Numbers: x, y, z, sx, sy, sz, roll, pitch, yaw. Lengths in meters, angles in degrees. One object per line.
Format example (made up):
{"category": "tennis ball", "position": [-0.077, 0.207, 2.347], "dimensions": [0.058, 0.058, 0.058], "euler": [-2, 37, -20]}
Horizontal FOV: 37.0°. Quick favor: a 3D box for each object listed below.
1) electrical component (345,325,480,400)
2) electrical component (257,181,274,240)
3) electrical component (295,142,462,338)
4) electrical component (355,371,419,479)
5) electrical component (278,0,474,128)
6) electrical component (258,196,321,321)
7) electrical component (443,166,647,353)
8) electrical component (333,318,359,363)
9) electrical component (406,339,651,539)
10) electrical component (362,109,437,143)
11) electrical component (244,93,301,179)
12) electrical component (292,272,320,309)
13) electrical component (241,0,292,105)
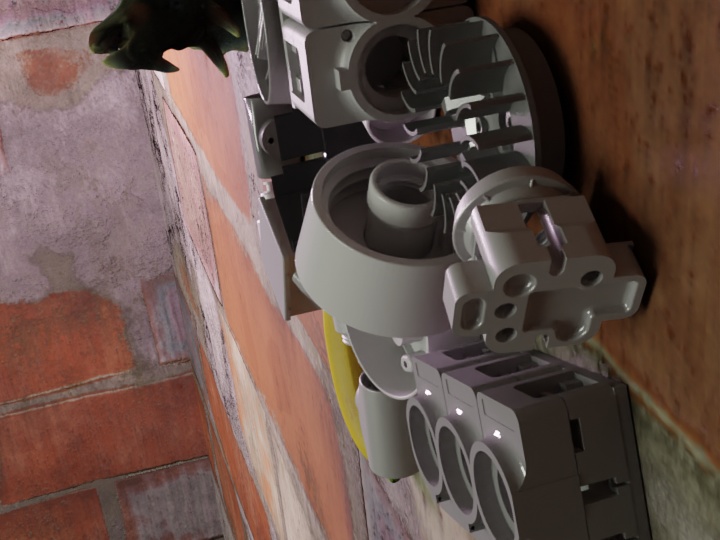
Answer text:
{"category": "electrical component", "position": [0.032, 0.027, 0.657], "dimensions": [0.099, 0.064, 0.099], "euler": [167, 90, -77]}
{"category": "electrical component", "position": [-0.087, -0.053, 1.113], "dimensions": [0.040, 0.040, 0.078], "euler": [-156, 54, -73]}
{"category": "electrical component", "position": [0.022, -0.024, 0.571], "dimensions": [0.060, 0.108, 0.108], "euler": [99, 155, -44]}
{"category": "electrical component", "position": [0.019, 0.106, 0.823], "dimensions": [0.079, 0.043, 0.077], "euler": [-128, 28, -61]}
{"category": "electrical component", "position": [0.005, -0.155, 0.541], "dimensions": [0.061, 0.089, 0.150], "euler": [-130, 30, -63]}
{"category": "electrical component", "position": [-0.061, -0.015, 1.025], "dimensions": [0.099, 0.048, 0.099], "euler": [92, 160, -47]}
{"category": "electrical component", "position": [0.071, -0.006, 0.446], "dimensions": [0.058, 0.078, 0.057], "euler": [91, 170, -46]}
{"category": "electrical component", "position": [0.002, 0.042, 0.838], "dimensions": [0.043, 0.043, 0.062], "euler": [-146, 43, -71]}
{"category": "electrical component", "position": [0.077, 0.093, 0.542], "dimensions": [0.150, 0.062, 0.089], "euler": [-162, 60, -74]}
{"category": "electrical component", "position": [0.013, -0.127, 0.633], "dimensions": [0.079, 0.044, 0.077], "euler": [91, 161, -44]}
{"category": "electrical component", "position": [-0.077, -0.124, 1.002], "dimensions": [0.079, 0.043, 0.077], "euler": [-141, 41, -69]}
{"category": "electrical component", "position": [0.000, 0.000, 0.755], "dimensions": [0.057, 0.078, 0.058], "euler": [42, 173, 35]}
{"category": "electrical component", "position": [-0.043, -0.145, 0.625], "dimensions": [0.099, 0.064, 0.099], "euler": [-178, 90, -73]}
